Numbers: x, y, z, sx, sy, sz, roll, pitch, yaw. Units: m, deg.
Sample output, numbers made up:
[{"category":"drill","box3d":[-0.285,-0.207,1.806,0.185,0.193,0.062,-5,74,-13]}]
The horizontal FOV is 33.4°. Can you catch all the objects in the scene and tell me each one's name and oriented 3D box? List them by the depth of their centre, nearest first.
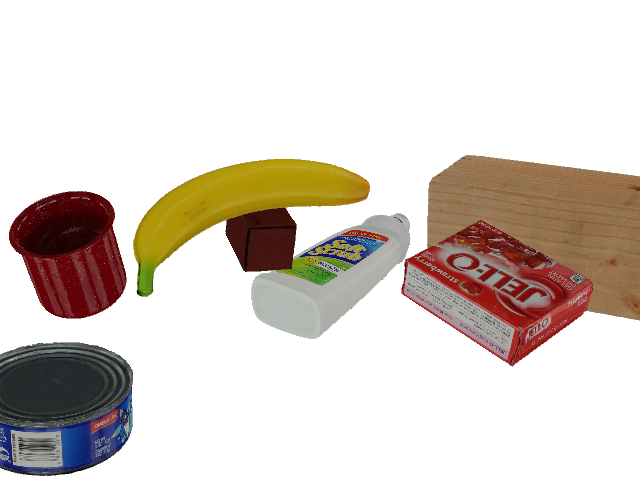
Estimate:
[{"category":"tuna can","box3d":[-0.144,0.089,0.574,0.086,0.034,0.086,2,23,-1]},{"category":"gelatin box","box3d":[0.106,0.028,0.642,0.073,0.030,0.089,-26,44,-37]},{"category":"banana","box3d":[-0.060,-0.023,0.782,0.197,0.069,0.037,-25,-12,-22]},{"category":"wood block","box3d":[0.197,-0.005,0.854,0.206,0.090,0.090,10,23,27]},{"category":"mug","box3d":[-0.223,0.008,0.965,0.093,0.081,0.117,-11,40,-3]},{"category":"foam brick","box3d":[-0.061,-0.011,1.084,0.053,0.051,0.078,-4,31,-18]},{"category":"bleach bottle","box3d":[0.029,0.028,1.313,0.103,0.068,0.250,18,35,29]}]
